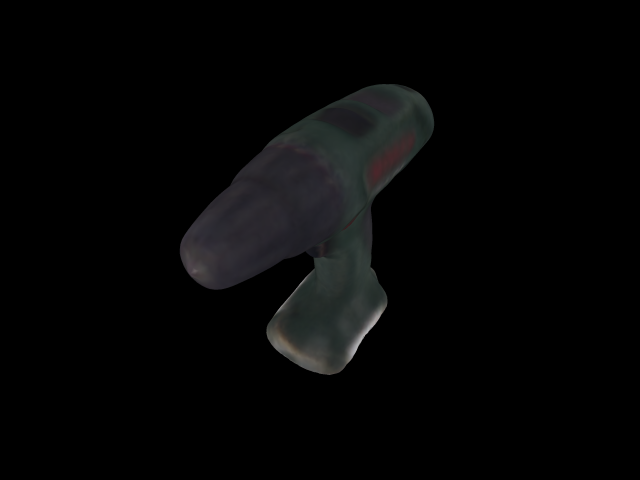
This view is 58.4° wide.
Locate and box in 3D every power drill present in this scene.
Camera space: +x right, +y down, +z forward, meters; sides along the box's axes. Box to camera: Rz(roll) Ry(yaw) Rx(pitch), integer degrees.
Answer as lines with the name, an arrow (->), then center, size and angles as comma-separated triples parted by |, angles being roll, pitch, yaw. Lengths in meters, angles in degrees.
power drill -> 0.004, 0.001, 0.400 | 0.075, 0.208, 0.230 | 25, 54, 20
